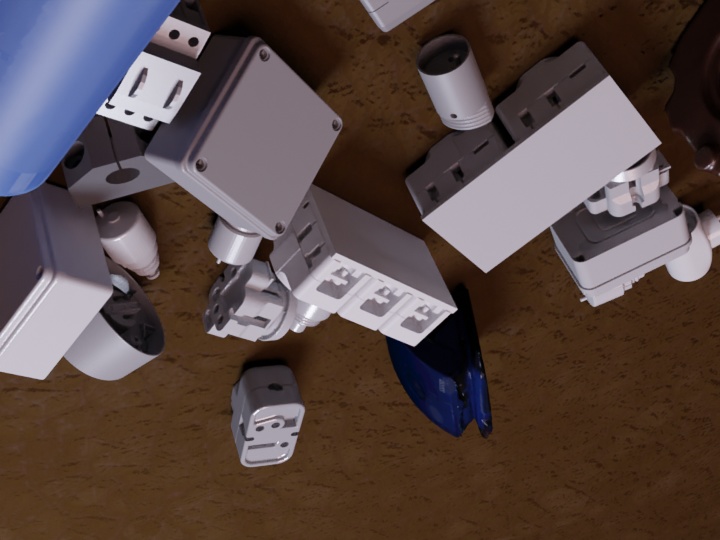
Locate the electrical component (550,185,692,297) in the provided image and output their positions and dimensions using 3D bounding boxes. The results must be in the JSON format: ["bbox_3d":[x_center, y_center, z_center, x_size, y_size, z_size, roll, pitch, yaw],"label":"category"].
[{"bbox_3d":[0.242,-0.035,1.004,0.113,0.078,0.057,-26,136,4],"label":"electrical component"}]

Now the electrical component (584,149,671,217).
[{"bbox_3d":[0.236,-0.090,0.959,0.078,0.058,0.057,-23,142,1],"label":"electrical component"}]

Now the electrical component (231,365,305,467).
[{"bbox_3d":[-0.093,0.139,1.052,0.054,0.059,0.095,-3,135,-21],"label":"electrical component"}]

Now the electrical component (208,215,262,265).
[{"bbox_3d":[-0.096,-0.040,0.875,0.040,0.040,0.078,6,131,-29],"label":"electrical component"}]

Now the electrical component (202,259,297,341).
[{"bbox_3d":[-0.092,0.029,0.938,0.057,0.058,0.078,20,123,-35],"label":"electrical component"}]

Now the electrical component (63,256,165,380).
[{"bbox_3d":[-0.202,0.037,0.867,0.064,0.099,0.099,-37,137,25],"label":"electrical component"}]

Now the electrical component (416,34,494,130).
[{"bbox_3d":[0.077,-0.140,0.844,0.043,0.043,0.081,-27,139,5],"label":"electrical component"}]

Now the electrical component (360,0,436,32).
[{"bbox_3d":[0.021,-0.205,0.710,0.062,0.096,0.061,-32,139,10],"label":"electrical component"}]

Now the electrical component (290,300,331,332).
[{"bbox_3d":[-0.045,0.030,0.970,0.043,0.043,0.062,9,131,-31],"label":"electrical component"}]

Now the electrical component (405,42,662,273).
[{"bbox_3d":[0.143,-0.094,0.909,0.186,0.060,0.105,-38,137,16],"label":"electrical component"}]

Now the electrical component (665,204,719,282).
[{"bbox_3d":[0.337,-0.036,1.071,0.079,0.044,0.077,-29,139,7],"label":"electrical component"}]

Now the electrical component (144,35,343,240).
[{"bbox_3d":[-0.081,-0.095,0.775,0.109,0.056,0.108,39,74,-46],"label":"electrical component"}]

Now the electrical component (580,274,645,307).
[{"bbox_3d":[0.256,0.007,1.083,0.078,0.040,0.040,-23,139,0],"label":"electrical component"}]

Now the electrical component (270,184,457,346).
[{"bbox_3d":[0.000,0.000,0.923,0.150,0.089,0.062,25,121,-40],"label":"electrical component"}]

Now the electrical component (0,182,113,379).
[{"bbox_3d":[-0.243,0.007,0.807,0.056,0.108,0.108,19,124,-41],"label":"electrical component"}]

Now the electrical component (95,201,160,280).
[{"bbox_3d":[-0.181,-0.020,0.857,0.040,0.040,0.078,-24,139,1],"label":"electrical component"}]
